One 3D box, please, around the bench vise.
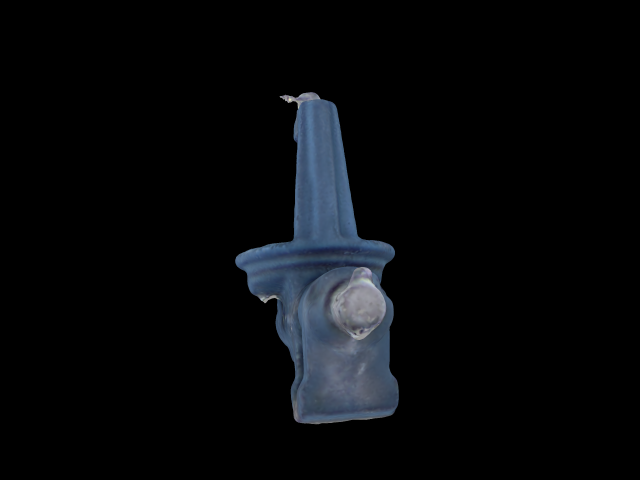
[{"bbox_3d":[0.014,0.001,0.406,0.122,0.220,0.206,-4,8,-29],"label":"bench vise"}]
